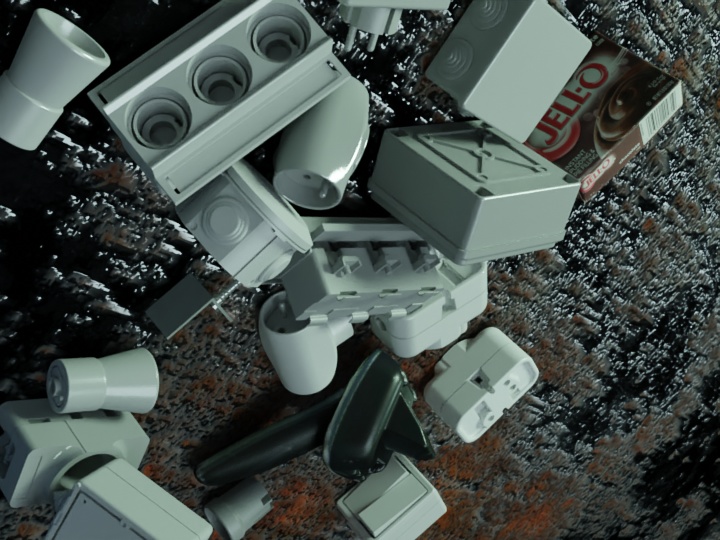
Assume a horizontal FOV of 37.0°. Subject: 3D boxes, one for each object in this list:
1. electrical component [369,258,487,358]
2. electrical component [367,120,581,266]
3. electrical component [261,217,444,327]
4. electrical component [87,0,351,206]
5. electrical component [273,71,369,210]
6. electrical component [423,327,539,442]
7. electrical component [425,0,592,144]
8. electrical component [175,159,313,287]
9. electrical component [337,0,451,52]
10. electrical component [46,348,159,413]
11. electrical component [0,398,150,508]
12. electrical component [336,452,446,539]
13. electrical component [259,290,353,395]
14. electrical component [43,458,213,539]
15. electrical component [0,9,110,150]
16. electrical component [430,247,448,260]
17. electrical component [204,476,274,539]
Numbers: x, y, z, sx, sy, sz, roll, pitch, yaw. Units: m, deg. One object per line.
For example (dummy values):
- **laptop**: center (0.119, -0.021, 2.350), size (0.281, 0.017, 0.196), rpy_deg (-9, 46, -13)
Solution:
- **electrical component**: center (0.055, 0.024, 0.871), size (0.095, 0.054, 0.059), rpy_deg (-31, 141, -20)
- **electrical component**: center (0.081, -0.059, 0.772), size (0.109, 0.109, 0.056), rpy_deg (-11, 129, -39)
- **electrical component**: center (0.000, 0.000, 0.774), size (0.121, 0.063, 0.079), rpy_deg (-2, 154, -44)
- **electrical component**: center (-0.078, -0.099, 0.607), size (0.121, 0.078, 0.063), rpy_deg (-38, 173, -12)
- **electrical component**: center (-0.031, -0.075, 0.684), size (0.044, 0.077, 0.079), rpy_deg (23, 151, -17)
- **electrical component**: center (0.109, 0.103, 0.994), size (0.095, 0.059, 0.053), rpy_deg (-43, 144, -4)
- **electrical component**: center (0.104, -0.149, 0.760), size (0.100, 0.048, 0.099), rpy_deg (19, 110, -51)
- **electrical component**: center (-0.072, -0.031, 0.671), size (0.051, 0.080, 0.080), rpy_deg (-43, 144, 4)
- **electrical component**: center (0.009, -0.167, 0.649), size (0.083, 0.047, 0.075), rpy_deg (-9, 130, -40)
- **electrical component**: center (-0.171, 0.074, 0.704), size (0.065, 0.044, 0.044), rpy_deg (0, 124, -40)
- **electrical component**: center (-0.192, 0.121, 0.713), size (0.089, 0.056, 0.050), rpy_deg (1, 123, -46)
- **electrical component**: center (0.024, 0.229, 1.027), size (0.096, 0.062, 0.061), rpy_deg (-40, 143, -9)
- **electrical component**: center (-0.032, 0.045, 0.812), size (0.079, 0.043, 0.077), rpy_deg (-33, 142, -18)
- **electrical component**: center (-0.151, 0.166, 0.680), size (0.061, 0.096, 0.061), rpy_deg (-59, 170, 16)
- **electrical component**: center (-0.165, -0.094, 0.550), size (0.065, 0.044, 0.044), rpy_deg (-50, 144, 13)
- **electrical component**: center (0.070, -0.028, 0.847), size (0.078, 0.040, 0.040), rpy_deg (-32, 142, -19)
- **electrical component**: center (-0.100, 0.198, 0.894), size (0.046, 0.040, 0.040), rpy_deg (-35, 143, -26)
